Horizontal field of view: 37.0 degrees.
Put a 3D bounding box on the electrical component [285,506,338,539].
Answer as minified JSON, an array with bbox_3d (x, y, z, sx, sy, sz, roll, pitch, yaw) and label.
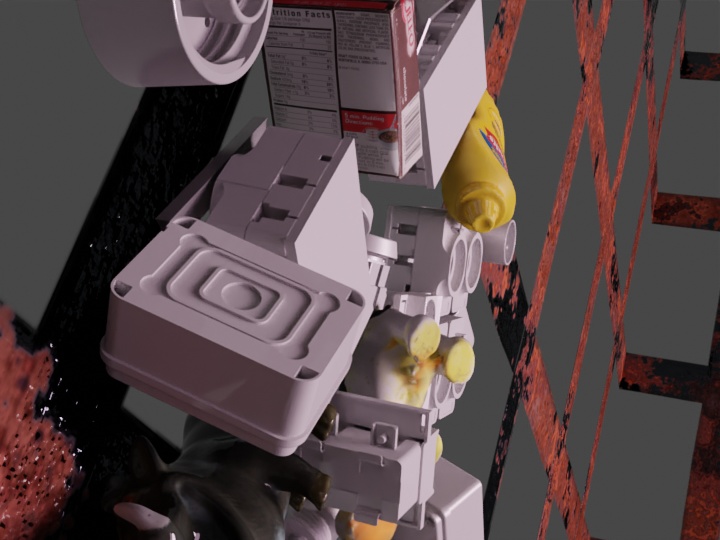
[{"bbox_3d":[-0.032,0.179,0.786,0.081,0.043,0.043,-53,146,-52],"label":"electrical component"}]

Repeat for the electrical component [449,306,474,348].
[{"bbox_3d":[0.079,0.065,1.040,0.077,0.043,0.079,68,36,-54],"label":"electrical component"}]

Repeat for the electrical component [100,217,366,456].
[{"bbox_3d":[-0.063,0.033,0.538,0.078,0.113,0.057,-56,167,-50],"label":"electrical component"}]

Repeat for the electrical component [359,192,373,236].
[{"bbox_3d":[-0.022,-0.027,0.733,0.055,0.048,0.066,-58,150,-32],"label":"electrical component"}]

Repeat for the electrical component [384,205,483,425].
[{"bbox_3d":[0.060,0.039,0.953,0.105,0.060,0.186,-7,104,-69],"label":"electrical component"}]

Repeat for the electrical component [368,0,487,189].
[{"bbox_3d":[0.048,-0.145,0.846,0.150,0.062,0.089,-61,151,-43],"label":"electrical component"}]

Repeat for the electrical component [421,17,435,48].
[{"bbox_3d":[0.034,-0.203,0.794,0.077,0.043,0.079,25,52,-69],"label":"electrical component"}]

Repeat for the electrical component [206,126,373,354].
[{"bbox_3d":[-0.041,0.000,0.647,0.150,0.062,0.089,83,26,-47],"label":"electrical component"}]

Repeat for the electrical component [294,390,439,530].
[{"bbox_3d":[-0.019,0.119,0.685,0.063,0.121,0.078,-23,119,-63],"label":"electrical component"}]

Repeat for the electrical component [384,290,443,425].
[{"bbox_3d":[0.023,0.077,0.865,0.079,0.063,0.121,0,98,-70],"label":"electrical component"}]

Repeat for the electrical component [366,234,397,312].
[{"bbox_3d":[0.000,0.000,0.801,0.066,0.048,0.055,12,94,-70],"label":"electrical component"}]

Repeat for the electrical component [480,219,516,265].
[{"bbox_3d":[0.105,-0.047,1.018,0.044,0.077,0.079,-52,145,-53],"label":"electrical component"}]

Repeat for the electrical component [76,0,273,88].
[{"bbox_3d":[-0.078,-0.139,0.512,0.108,0.060,0.108,8,90,-69],"label":"electrical component"}]

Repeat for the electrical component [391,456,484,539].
[{"bbox_3d":[0.047,0.205,0.904,0.056,0.109,0.108,-32,131,-33],"label":"electrical component"}]
